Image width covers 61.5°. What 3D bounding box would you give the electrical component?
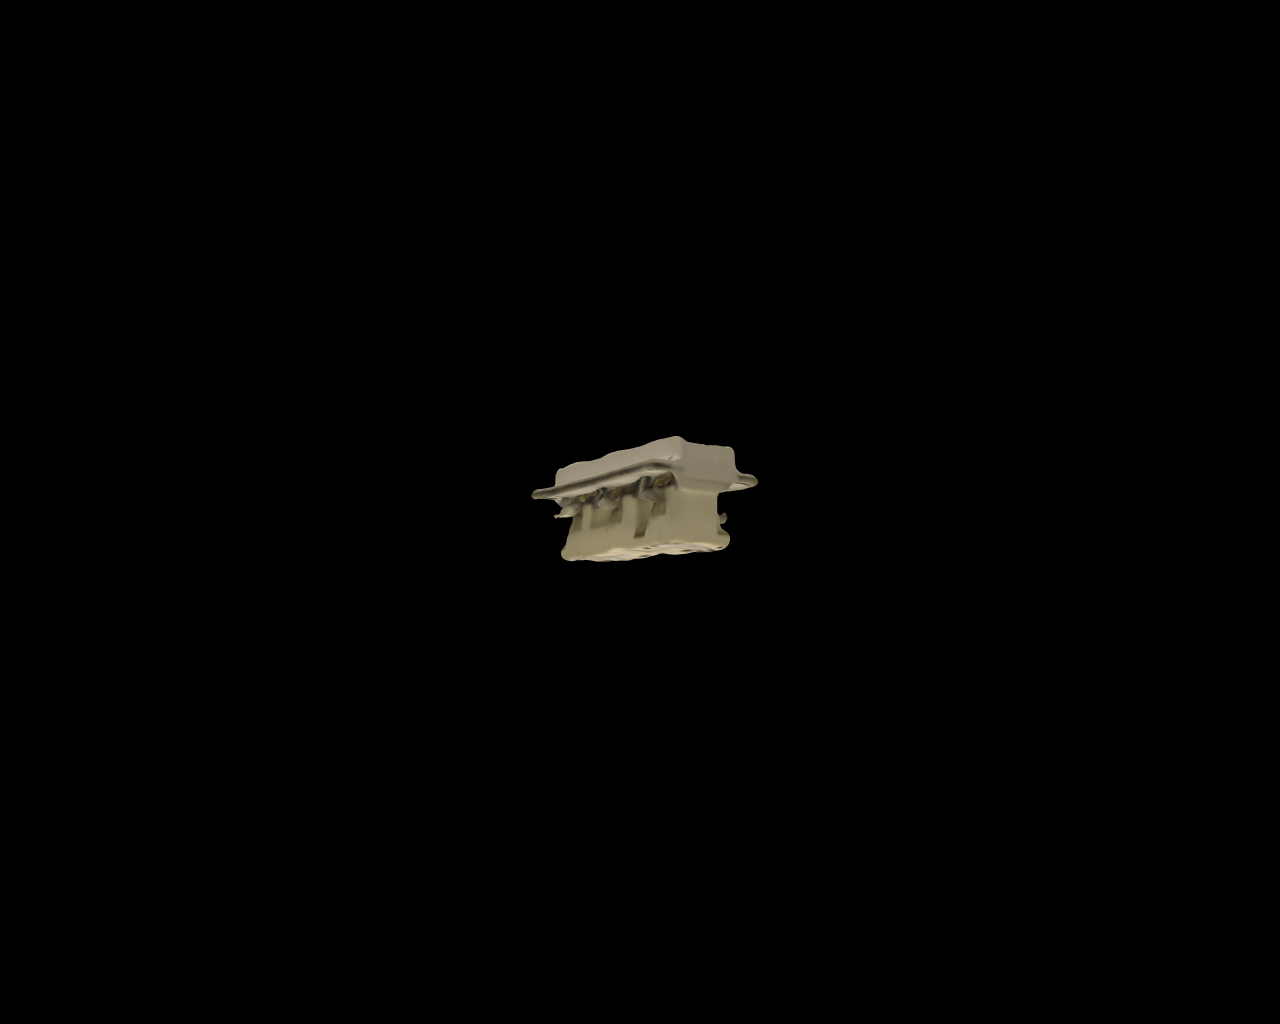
[{"bbox_3d":[0.001,-0.003,0.650,0.079,0.063,0.121,7,-11,-39],"label":"electrical component"}]
